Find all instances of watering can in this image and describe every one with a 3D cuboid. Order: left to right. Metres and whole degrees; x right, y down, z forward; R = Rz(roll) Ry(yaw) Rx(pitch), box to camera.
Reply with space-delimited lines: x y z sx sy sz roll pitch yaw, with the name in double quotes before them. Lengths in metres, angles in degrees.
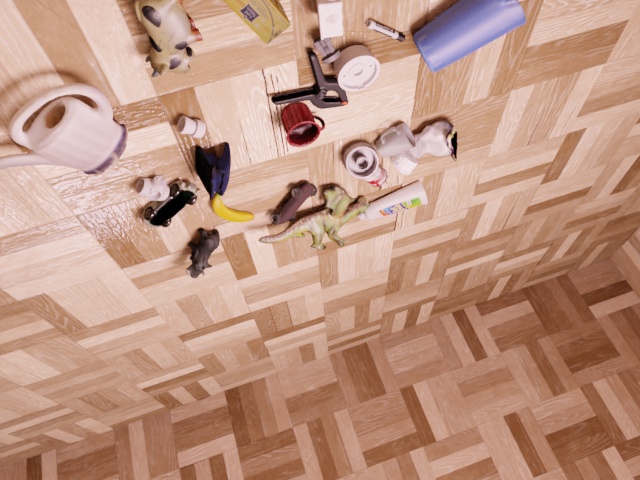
"watering can" -0.577 -0.209 1.132 0.345 0.106 0.222 -34 149 17

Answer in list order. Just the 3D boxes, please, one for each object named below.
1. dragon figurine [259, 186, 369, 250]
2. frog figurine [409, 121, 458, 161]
"dragon figurine" 0.005 -0.087 1.731 0.412 0.124 0.238 -6 131 -38
"frog figurine" 0.344 -0.310 1.610 0.159 0.123 0.136 6 172 28
